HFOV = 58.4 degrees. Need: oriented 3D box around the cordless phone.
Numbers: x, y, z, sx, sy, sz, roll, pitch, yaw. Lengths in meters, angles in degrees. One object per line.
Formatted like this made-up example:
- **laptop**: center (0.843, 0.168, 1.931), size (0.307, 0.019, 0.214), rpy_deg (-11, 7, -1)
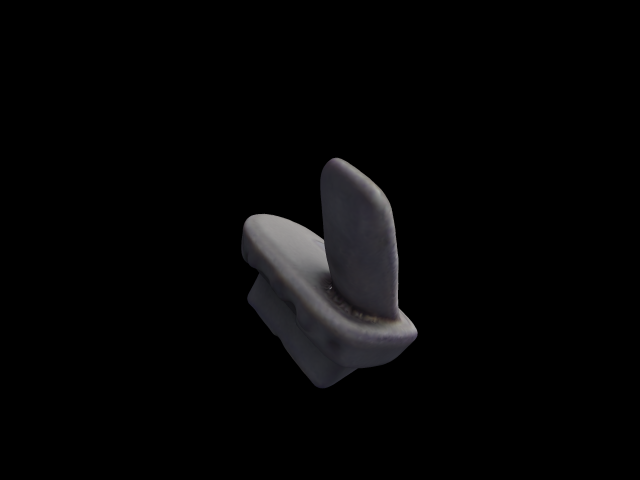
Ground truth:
- **cordless phone**: center (0.004, 0.001, 0.400), size (0.094, 0.185, 0.147), rpy_deg (-32, 54, -26)
